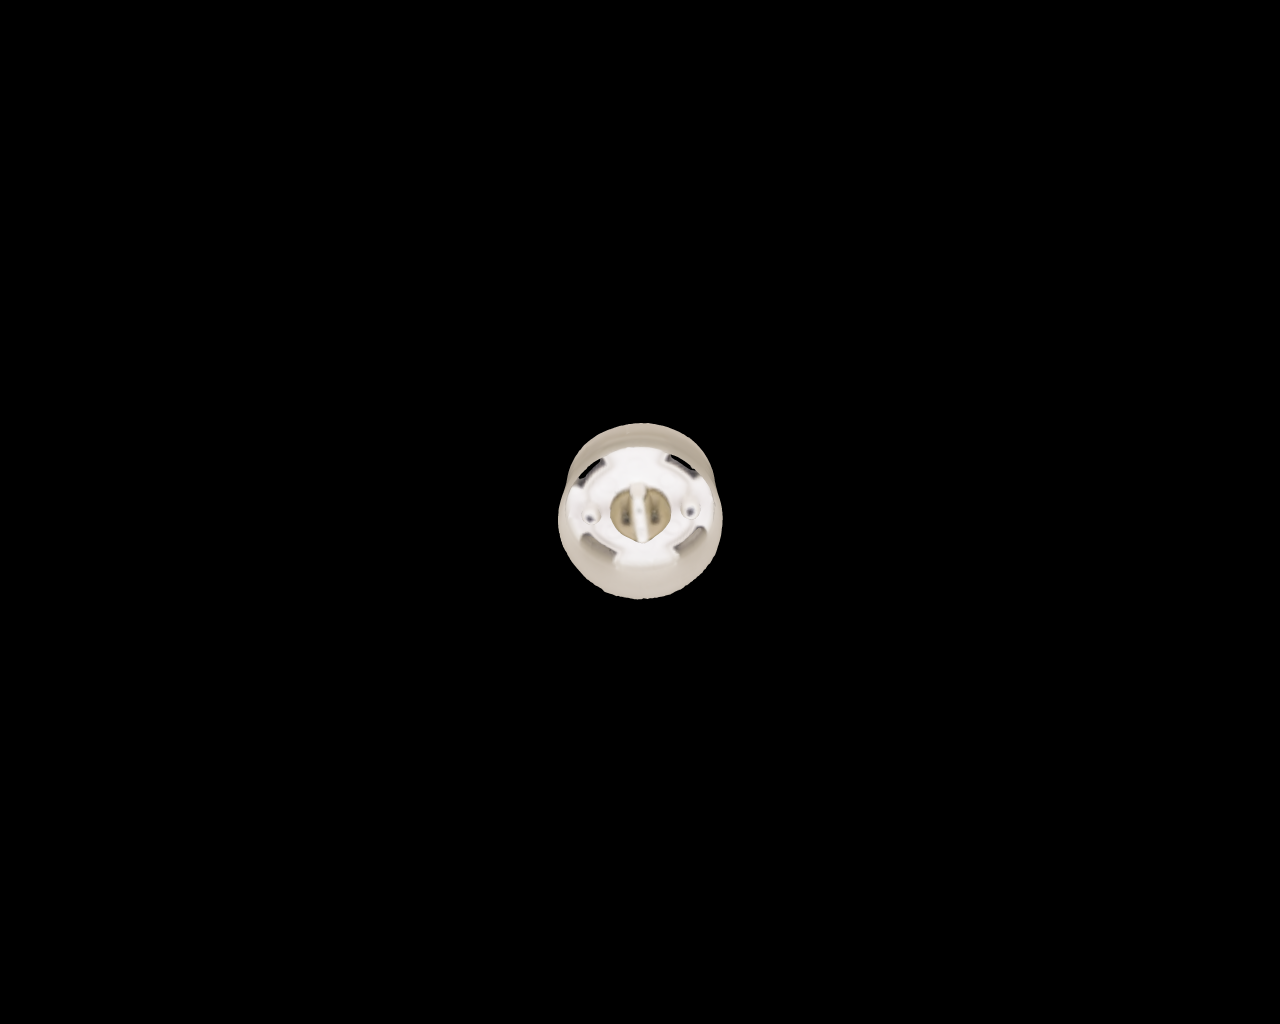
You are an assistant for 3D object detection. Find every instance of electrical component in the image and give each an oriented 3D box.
[{"bbox_3d":[0.001,-0.003,0.650,0.099,0.099,0.064,0,37,0],"label":"electrical component"}]
